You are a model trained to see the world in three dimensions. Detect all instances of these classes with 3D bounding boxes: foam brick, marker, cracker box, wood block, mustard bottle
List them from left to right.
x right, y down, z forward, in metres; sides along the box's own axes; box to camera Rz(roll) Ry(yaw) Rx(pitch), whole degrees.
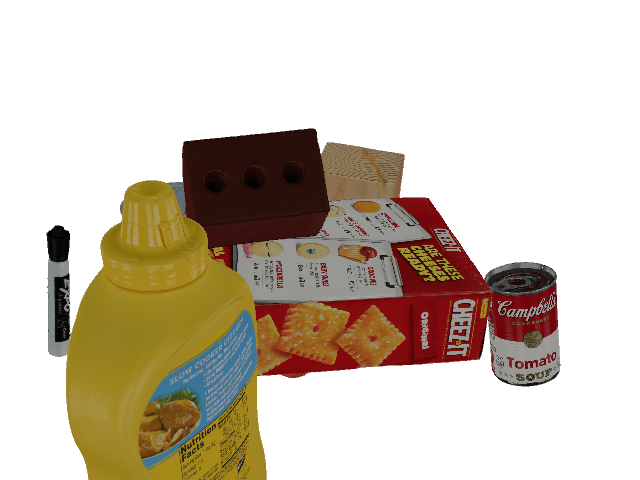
[{"bbox_3d":[-0.220,0.043,0.898,0.020,0.121,0.020,6,27,-3],"label":"marker"},{"bbox_3d":[-0.063,0.064,0.445,0.058,0.192,0.096,17,34,28],"label":"mustard bottle"},{"bbox_3d":[-0.039,-0.029,0.616,0.078,0.053,0.051,-8,-14,-9],"label":"foam brick"},{"bbox_3d":[0.005,0.033,0.844,0.213,0.072,0.164,-2,29,-12],"label":"cracker box"},{"bbox_3d":[0.034,0.007,1.193,0.090,0.206,0.090,10,26,8],"label":"wood block"}]

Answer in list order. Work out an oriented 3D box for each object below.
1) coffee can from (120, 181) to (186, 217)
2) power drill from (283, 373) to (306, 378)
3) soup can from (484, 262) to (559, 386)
[{"bbox_3d":[-0.167,0.017,1.227,0.103,0.140,0.103,-5,26,2],"label":"coffee can"},{"bbox_3d":[-0.067,0.172,0.996,0.185,0.188,0.057,29,10,41],"label":"power drill"},{"bbox_3d":[0.196,0.081,1.032,0.068,0.102,0.068,-7,22,3],"label":"soup can"}]
